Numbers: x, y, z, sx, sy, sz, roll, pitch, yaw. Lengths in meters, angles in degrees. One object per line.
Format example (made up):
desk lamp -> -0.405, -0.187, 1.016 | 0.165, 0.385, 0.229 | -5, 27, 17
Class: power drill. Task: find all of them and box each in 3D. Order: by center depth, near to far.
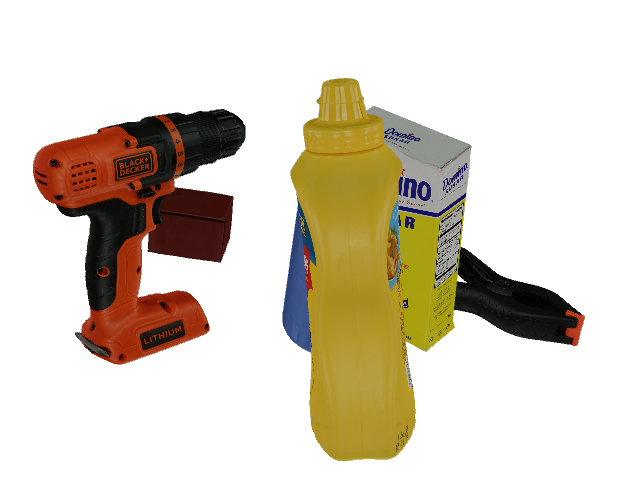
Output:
power drill -> -0.135, -0.007, 0.860 | 0.184, 0.188, 0.057 | -18, 25, -35

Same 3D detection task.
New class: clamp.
clamp -> 0.166, 0.050, 0.998 | 0.172, 0.039, 0.120 | 20, 32, 20

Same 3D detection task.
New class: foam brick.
foam brick -> -0.131, -0.017, 1.082 | 0.078, 0.051, 0.053 | 9, 31, 3

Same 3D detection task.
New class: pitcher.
pitcher -> 0.031, 0.024, 1.223 | 0.145, 0.243, 0.149 | 18, 40, 6

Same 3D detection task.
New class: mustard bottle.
mustard bottle -> 0.017, 0.011, 0.561 | 0.058, 0.192, 0.096 | -3, 18, 5

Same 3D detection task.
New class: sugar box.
sugar box -> 0.062, -0.007, 0.827 | 0.093, 0.176, 0.048 | 26, 47, 32
